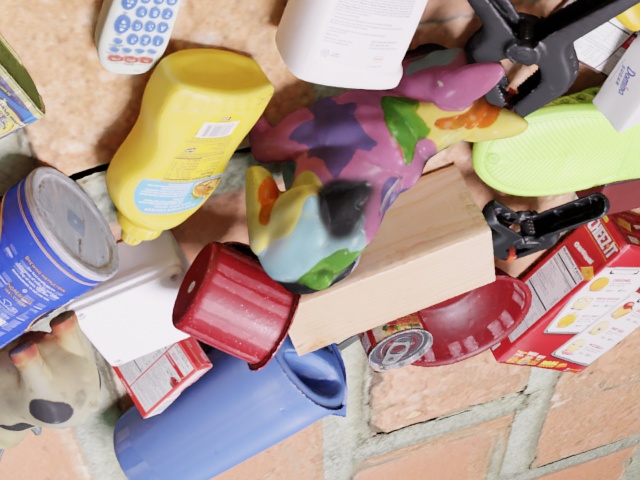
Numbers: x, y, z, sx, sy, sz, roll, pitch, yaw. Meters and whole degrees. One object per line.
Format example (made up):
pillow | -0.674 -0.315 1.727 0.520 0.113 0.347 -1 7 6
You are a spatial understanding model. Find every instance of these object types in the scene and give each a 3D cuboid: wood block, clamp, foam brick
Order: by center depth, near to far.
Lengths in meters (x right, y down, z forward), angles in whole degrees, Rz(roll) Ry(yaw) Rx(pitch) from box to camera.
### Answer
clamp | 0.156 -0.167 0.853 0.164 0.036 0.210 16 153 1
wood block | 0.054 0.019 1.021 0.206 0.090 0.091 -21 145 -1
clamp | 0.216 -0.013 1.061 0.120 0.039 0.171 -1 168 4
foam brick | 0.303 -0.064 1.079 0.078 0.053 0.051 -11 143 -13

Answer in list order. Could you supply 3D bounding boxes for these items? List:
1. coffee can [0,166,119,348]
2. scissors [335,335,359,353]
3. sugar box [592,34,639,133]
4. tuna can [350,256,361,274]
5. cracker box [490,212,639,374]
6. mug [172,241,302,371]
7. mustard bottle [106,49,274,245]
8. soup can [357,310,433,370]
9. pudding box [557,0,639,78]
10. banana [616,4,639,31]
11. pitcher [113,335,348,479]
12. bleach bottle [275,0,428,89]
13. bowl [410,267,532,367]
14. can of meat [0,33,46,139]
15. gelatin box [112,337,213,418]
coffee can | -0.246 0.021 0.849 0.140 0.103 0.102 -32 144 14
scissors | 0.016 0.133 1.194 0.202 0.016 0.096 -26 151 18
sugar box | 0.327 -0.161 0.925 0.176 0.048 0.093 -21 156 -26
tuna can | -0.006 0.001 0.968 0.086 0.086 0.033 -21 143 -2
cracker box | 0.311 0.063 1.233 0.163 0.072 0.214 12 131 -40
mug | -0.071 0.045 0.909 0.081 0.117 0.093 26 131 -17
mustard bottle | -0.117 -0.063 0.846 0.096 0.058 0.192 -10 146 -43
soup can | 0.064 0.072 1.083 0.068 0.102 0.068 -15 144 -11
pudding box | 0.256 -0.194 0.896 0.089 0.039 0.114 16 128 -41
banana | 0.203 -0.233 0.788 0.037 0.070 0.197 -33 143 3
pitcher | -0.105 0.165 1.109 0.243 0.149 0.144 -35 158 22
bleach bottle | 0.054 -0.221 0.733 0.102 0.068 0.251 0 137 -29
bowl | 0.147 0.071 1.168 0.162 0.055 0.162 -14 144 -11
can of meat | -0.248 -0.104 0.725 0.084 0.057 0.102 -27 145 3
gelatin box | -0.158 0.120 1.050 0.089 0.073 0.030 -43 163 25
